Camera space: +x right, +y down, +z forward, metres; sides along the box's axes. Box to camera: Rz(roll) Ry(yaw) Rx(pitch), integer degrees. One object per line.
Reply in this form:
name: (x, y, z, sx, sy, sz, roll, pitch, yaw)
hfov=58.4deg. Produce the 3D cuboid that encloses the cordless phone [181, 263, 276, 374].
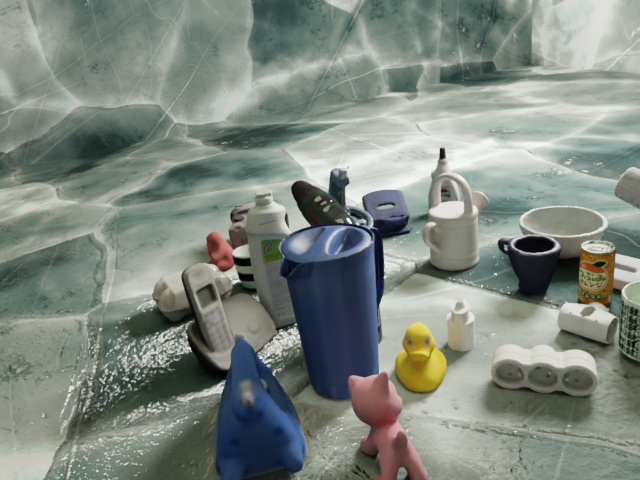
cordless phone: (-0.156, 0.112, 0.949, 0.093, 0.185, 0.148, 9, 29, 35)

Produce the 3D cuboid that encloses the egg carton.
egg carton: (-0.255, 0.103, 1.148, 0.151, 0.069, 0.107, -20, 26, -26)

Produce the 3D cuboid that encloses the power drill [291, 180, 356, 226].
power drill: (0.010, 0.004, 1.116, 0.076, 0.209, 0.228, -18, 25, -22)

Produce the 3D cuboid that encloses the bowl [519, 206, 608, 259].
bowl: (0.490, -0.008, 1.160, 0.167, 0.075, 0.167, -7, 23, 3)

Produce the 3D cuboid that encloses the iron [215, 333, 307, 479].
iron: (-0.097, 0.202, 0.777, 0.119, 0.141, 0.257, -12, 24, -9)

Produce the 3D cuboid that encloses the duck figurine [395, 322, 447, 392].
duck figurine: (0.149, 0.163, 0.859, 0.077, 0.086, 0.104, -3, 24, 12)

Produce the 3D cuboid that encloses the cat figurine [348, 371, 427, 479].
cat figurine: (0.079, 0.221, 0.707, 0.067, 0.118, 0.127, -13, 24, -12)

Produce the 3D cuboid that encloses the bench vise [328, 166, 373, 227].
bench vise: (0.028, -0.061, 1.247, 0.122, 0.220, 0.206, -25, 28, -34)

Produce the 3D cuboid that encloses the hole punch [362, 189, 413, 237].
hole punch: (0.161, -0.066, 1.380, 0.108, 0.091, 0.101, -9, 23, -4)

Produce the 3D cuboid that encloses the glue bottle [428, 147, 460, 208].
glue bottle: (0.303, -0.145, 1.412, 0.078, 0.173, 0.037, -3, 24, 11)

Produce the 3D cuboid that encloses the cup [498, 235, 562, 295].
cup: (0.377, 0.046, 1.047, 0.092, 0.095, 0.117, -26, 29, -36)

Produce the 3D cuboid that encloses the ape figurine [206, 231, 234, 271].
ape figurine: (-0.232, 0.023, 1.297, 0.076, 0.092, 0.078, -4, 24, 8)

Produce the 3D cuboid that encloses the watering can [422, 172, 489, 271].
watering can: (0.274, -0.048, 1.170, 0.100, 0.194, 0.173, 7, 27, 31)

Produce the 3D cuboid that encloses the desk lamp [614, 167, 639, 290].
desk lamp: (0.574, -0.011, 0.965, 0.118, 0.214, 0.202, -24, 28, -33)

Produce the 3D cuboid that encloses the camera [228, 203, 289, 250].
camera: (-0.146, -0.035, 1.393, 0.137, 0.101, 0.143, -7, 23, 1)
